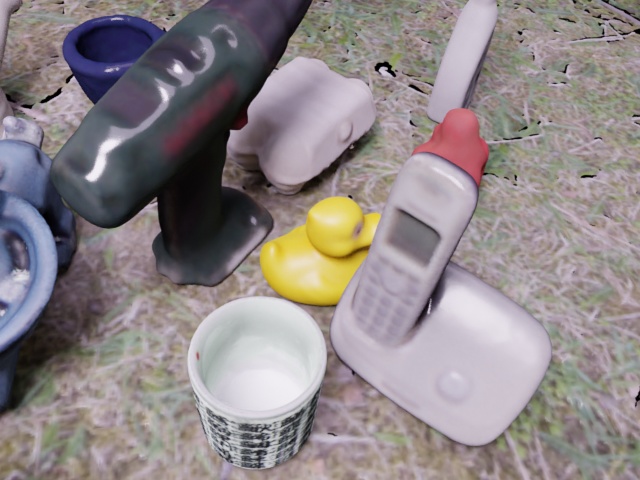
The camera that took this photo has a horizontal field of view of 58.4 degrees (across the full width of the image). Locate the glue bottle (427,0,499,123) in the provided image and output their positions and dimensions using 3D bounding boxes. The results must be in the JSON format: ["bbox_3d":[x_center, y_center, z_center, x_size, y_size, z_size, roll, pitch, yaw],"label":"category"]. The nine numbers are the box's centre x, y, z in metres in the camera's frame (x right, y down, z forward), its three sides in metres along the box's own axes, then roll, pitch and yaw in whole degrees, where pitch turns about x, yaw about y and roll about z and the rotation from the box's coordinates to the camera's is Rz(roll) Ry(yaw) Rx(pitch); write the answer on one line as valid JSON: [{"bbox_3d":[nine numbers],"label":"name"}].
[{"bbox_3d":[0.152,-0.202,0.576,0.037,0.173,0.078,26,54,14],"label":"glue bottle"}]

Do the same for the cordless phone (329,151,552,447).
[{"bbox_3d":[0.087,0.040,0.374,0.147,0.185,0.094,31,56,17],"label":"cordless phone"}]

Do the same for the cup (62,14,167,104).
[{"bbox_3d":[-0.176,-0.155,0.555,0.118,0.095,0.091,-14,55,-16],"label":"cup"}]

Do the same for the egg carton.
[{"bbox_3d":[-0.018,-0.113,0.555,0.107,0.069,0.150,32,56,18],"label":"egg carton"}]

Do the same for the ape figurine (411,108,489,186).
[{"bbox_3d":[0.125,-0.083,0.533,0.078,0.092,0.076,3,52,-4],"label":"ape figurine"}]

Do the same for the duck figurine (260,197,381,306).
[{"bbox_3d":[0.004,0.002,0.458,0.104,0.086,0.077,-5,53,-10],"label":"duck figurine"}]

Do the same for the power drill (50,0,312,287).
[{"bbox_3d":[-0.082,-0.069,0.426,0.075,0.208,0.230,29,55,16],"label":"power drill"}]

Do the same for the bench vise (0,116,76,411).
[{"bbox_3d":[-0.237,-0.018,0.362,0.122,0.220,0.207,-13,55,-15],"label":"bench vise"}]

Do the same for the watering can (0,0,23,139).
[{"bbox_3d":[-0.341,-0.174,0.488,0.101,0.194,0.173,17,53,7],"label":"watering can"}]
